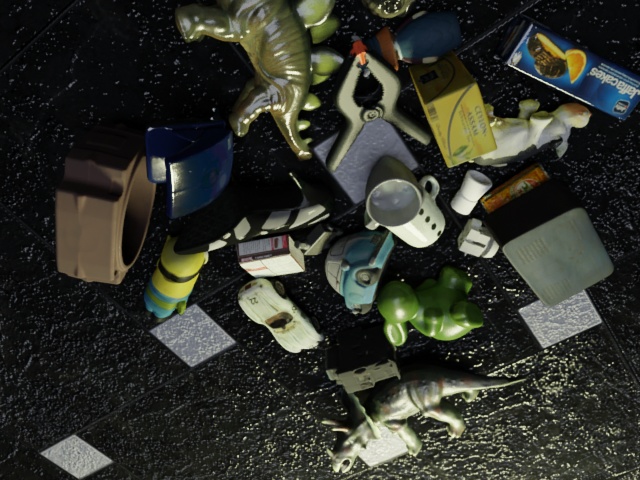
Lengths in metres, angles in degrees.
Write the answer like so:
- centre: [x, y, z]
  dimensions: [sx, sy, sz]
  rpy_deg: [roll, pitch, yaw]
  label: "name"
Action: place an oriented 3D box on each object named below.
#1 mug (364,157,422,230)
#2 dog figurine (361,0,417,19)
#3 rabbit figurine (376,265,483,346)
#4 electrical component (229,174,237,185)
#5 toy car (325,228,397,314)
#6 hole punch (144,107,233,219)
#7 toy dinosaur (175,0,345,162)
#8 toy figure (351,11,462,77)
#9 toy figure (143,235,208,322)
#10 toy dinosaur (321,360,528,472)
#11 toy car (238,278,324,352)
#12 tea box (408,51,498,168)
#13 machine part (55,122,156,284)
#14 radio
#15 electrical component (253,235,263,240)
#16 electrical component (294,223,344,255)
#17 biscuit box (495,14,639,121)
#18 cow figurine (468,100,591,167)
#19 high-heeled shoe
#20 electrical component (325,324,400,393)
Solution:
- centre: [0.105, -0.072, 0.823]
  dimensions: [0.081, 0.107, 0.109]
  rpy_deg: [22, 124, -11]
  label: "mug"
- centre: [0.156, -0.353, 0.663]
  dimensions: [0.172, 0.121, 0.190]
  rpy_deg: [21, 134, -8]
  label: "dog figurine"
- centre: [0.166, 0.111, 0.936]
  dimensions: [0.170, 0.121, 0.159]
  rpy_deg: [14, 145, -25]
  label: "rabbit figurine"
- centre: [-0.183, -0.121, 0.830]
  dimensions: [0.075, 0.048, 0.119]
  rpy_deg: [-16, 120, 9]
  label: "electrical component"
- centre: [0.061, 0.043, 0.910]
  dimensions: [0.103, 0.109, 0.161]
  rpy_deg: [24, 138, 13]
  label: "toy car"
- centre: [-0.172, -0.100, 0.736]
  dimensions: [0.116, 0.092, 0.142]
  rpy_deg: [-13, 140, -23]
  label: "hole punch"
- centre: [-0.078, -0.296, 0.692]
  dimensions: [0.199, 0.105, 0.470]
  rpy_deg: [-21, 129, 5]
  label: "toy dinosaur"
- centre: [0.113, -0.264, 0.731]
  dimensions: [0.155, 0.064, 0.057]
  rpy_deg: [-13, 159, 14]
  label: "toy figure"
- centre: [-0.253, 0.071, 0.929]
  dimensions: [0.082, 0.089, 0.180]
  rpy_deg: [24, 117, -20]
  label: "toy figure"
- centre: [0.184, 0.309, 1.064]
  dimensions: [0.405, 0.131, 0.192]
  rpy_deg: [-37, 115, 15]
  label: "toy dinosaur"
- centre: [-0.068, 0.142, 0.981]
  dimensions: [0.073, 0.056, 0.201]
  rpy_deg: [-29, 125, 17]
  label: "toy car"
- centre: [0.173, -0.180, 0.717]
  dimensions: [0.068, 0.170, 0.098]
  rpy_deg: [-20, 121, 15]
  label: "tea box"
- centre: [-0.304, -0.053, 0.784]
  dimensions: [0.087, 0.201, 0.201]
  rpy_deg: [13, 121, -8]
  label: "machine part"
- centre: [0.371, 0.010, 0.857]
  dimensions: [0.131, 0.073, 0.229]
  rpy_deg: [-34, 134, 19]
  label: "radio"
- centre: [-0.139, -0.031, 0.888]
  dimensions: [0.078, 0.045, 0.102]
  rpy_deg: [-39, 114, 20]
  label: "electrical component"
- centre: [-0.002, -0.003, 0.887]
  dimensions: [0.063, 0.021, 0.094]
  rpy_deg: [-47, 155, 25]
  label: "electrical component"
- centre: [0.349, -0.237, 0.743]
  dimensions: [0.203, 0.059, 0.062]
  rpy_deg: [20, 121, -12]
  label: "biscuit box"
- centre: [0.305, -0.152, 0.793]
  dimensions: [0.167, 0.068, 0.098]
  rpy_deg: [-3, 128, 6]
  label: "cow figurine"
- centre: [-0.096, -0.026, 0.848]
  dimensions: [0.249, 0.086, 0.145]
  rpy_deg: [-30, 146, 6]
  label: "high-heeled shoe"
- centre: [0.077, 0.218, 1.003]
  dimensions: [0.134, 0.115, 0.058]
  rpy_deg: [-18, 118, 10]
  label: "electrical component"
